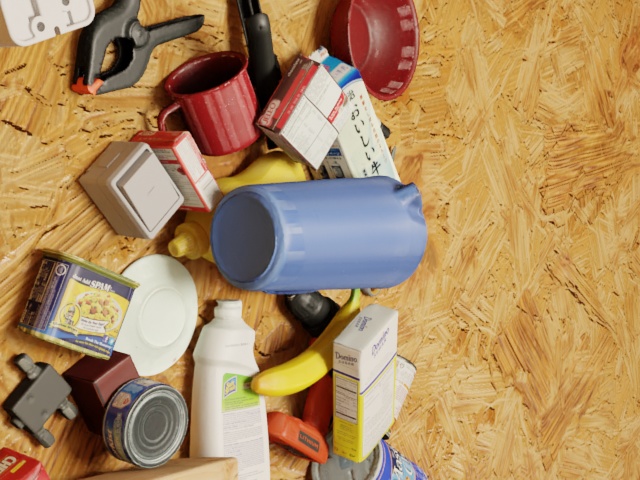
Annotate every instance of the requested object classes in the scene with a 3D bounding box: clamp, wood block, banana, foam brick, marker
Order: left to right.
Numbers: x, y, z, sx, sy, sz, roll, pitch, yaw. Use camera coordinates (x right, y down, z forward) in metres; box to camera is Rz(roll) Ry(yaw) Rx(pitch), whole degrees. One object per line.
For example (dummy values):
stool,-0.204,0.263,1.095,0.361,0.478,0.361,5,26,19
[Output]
foam brick,-0.213,0.155,1.079,0.051,0.053,0.078,-41,125,-38
clamp,-0.183,-0.205,1.072,0.120,0.039,0.171,40,71,-38
wood block,-0.163,0.273,1.066,0.205,0.090,0.091,12,73,-69
clamp,-0.061,-0.186,1.161,0.036,0.164,0.210,-12,120,-2
banana,-0.009,0.130,1.245,0.197,0.037,0.069,-44,120,-35
marker,0.055,-0.163,1.365,0.121,0.020,0.020,38,67,-45

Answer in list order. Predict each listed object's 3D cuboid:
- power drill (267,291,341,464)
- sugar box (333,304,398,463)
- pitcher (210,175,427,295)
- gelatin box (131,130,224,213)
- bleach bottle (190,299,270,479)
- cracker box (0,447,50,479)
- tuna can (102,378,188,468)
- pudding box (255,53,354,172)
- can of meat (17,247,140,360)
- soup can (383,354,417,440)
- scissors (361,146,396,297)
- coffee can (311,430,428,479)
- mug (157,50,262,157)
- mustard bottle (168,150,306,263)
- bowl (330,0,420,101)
power drill,-0.010,0.166,1.311,0.184,0.057,0.187,42,65,-40
sugar box,0.054,0.172,1.278,0.093,0.048,0.176,-42,139,-46
pitcher,-0.008,0.001,1.164,0.242,0.145,0.149,-3,102,-51
gelatin box,-0.149,-0.072,1.103,0.030,0.073,0.089,-51,129,-33
bleach bottle,-0.099,0.192,1.208,0.102,0.068,0.251,-3,95,-49
cracker box,-0.295,0.330,0.994,0.164,0.072,0.213,-42,125,-38
tuna can,-0.172,0.182,1.061,0.085,0.034,0.086,-11,104,-48
pudding box,-0.014,-0.136,1.155,0.090,0.039,0.113,-58,151,-5
can of meat,-0.235,0.064,1.037,0.102,0.058,0.084,29,75,-47
soup can,0.079,0.204,1.410,0.068,0.069,0.102,45,61,-42
scissors,0.065,-0.025,1.399,0.096,0.016,0.202,-1,96,-49
coffee can,0.068,0.312,1.386,0.140,0.103,0.102,44,63,-43
mug,-0.117,-0.136,1.125,0.117,0.093,0.081,-34,127,-21
mustard bottle,-0.094,-0.026,1.185,0.191,0.058,0.096,-30,125,-42
bowl,0.060,-0.253,1.324,0.161,0.055,0.162,-5,97,-53
